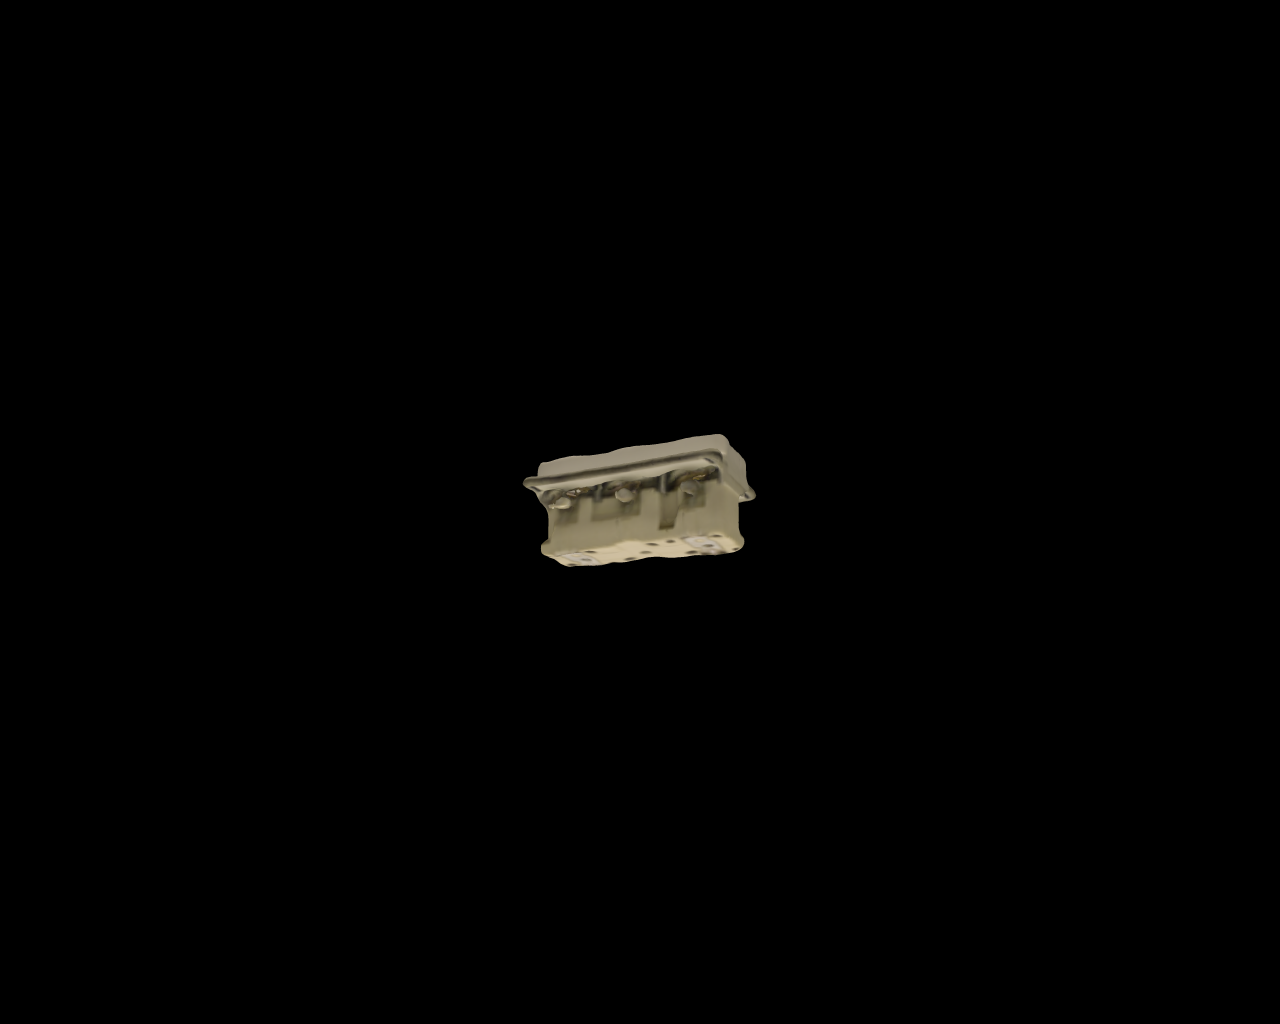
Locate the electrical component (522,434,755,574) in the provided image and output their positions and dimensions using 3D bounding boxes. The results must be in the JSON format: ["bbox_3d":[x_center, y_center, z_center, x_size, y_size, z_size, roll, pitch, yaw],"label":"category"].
[{"bbox_3d":[0.001,-0.003,0.650,0.121,0.063,0.078,-7,-19,20],"label":"electrical component"}]
